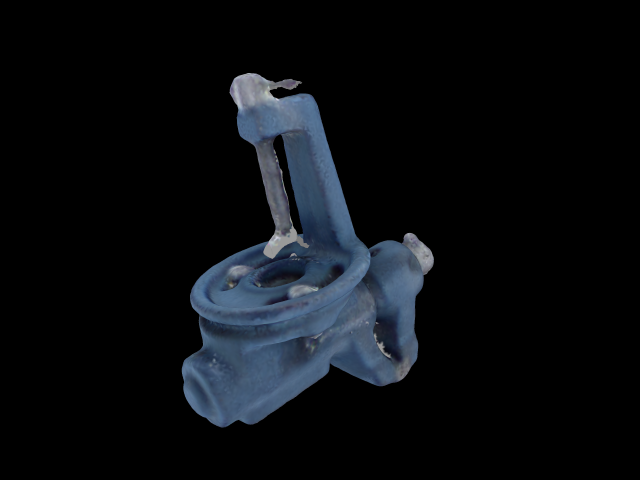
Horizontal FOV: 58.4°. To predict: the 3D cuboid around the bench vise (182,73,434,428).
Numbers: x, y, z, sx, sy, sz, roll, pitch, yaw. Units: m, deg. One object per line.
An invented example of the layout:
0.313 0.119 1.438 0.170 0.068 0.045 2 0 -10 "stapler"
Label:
-0.006 0.000 0.407 0.121 0.220 0.208 6 12 32 "bench vise"
